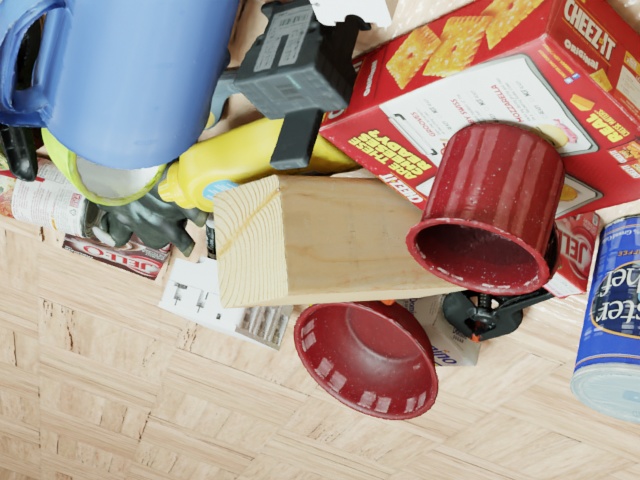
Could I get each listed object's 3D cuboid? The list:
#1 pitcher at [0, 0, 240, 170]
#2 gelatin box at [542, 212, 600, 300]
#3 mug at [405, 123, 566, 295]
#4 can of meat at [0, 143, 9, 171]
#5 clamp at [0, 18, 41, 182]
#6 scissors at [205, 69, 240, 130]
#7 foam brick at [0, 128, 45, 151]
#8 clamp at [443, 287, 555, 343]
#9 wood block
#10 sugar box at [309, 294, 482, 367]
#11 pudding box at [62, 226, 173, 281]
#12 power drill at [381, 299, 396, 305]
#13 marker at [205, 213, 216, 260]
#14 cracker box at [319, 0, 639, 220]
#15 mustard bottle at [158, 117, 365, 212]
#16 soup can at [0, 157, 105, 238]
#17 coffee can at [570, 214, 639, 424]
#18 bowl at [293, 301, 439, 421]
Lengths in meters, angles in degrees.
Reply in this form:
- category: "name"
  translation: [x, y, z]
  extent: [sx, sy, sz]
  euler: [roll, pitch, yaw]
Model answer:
- category: "pitcher"
  translation: [-0.122, -0.154, 0.688]
  extent: [0.145, 0.149, 0.243]
  euler: [24, 150, -5]
- category: "gelatin box"
  translation: [0.183, -0.005, 0.851]
  extent: [0.089, 0.073, 0.030]
  euler: [34, 150, -28]
- category: "mug"
  translation: [0.120, -0.015, 0.697]
  extent: [0.117, 0.081, 0.093]
  euler: [35, 151, -28]
- category: "can of meat"
  translation: [-0.331, -0.106, 1.008]
  extent: [0.084, 0.057, 0.102]
  euler: [-2, 147, 31]
- category: "clamp"
  translation: [-0.254, -0.109, 0.829]
  extent: [0.036, 0.164, 0.210]
  euler: [16, 119, 4]
- category: "scissors"
  translation: [-0.065, -0.116, 0.861]
  extent: [0.202, 0.016, 0.096]
  euler: [7, 153, 23]
- category: "foam brick"
  translation: [-0.274, -0.119, 0.948]
  extent: [0.078, 0.053, 0.051]
  euler: [33, 151, -28]
- category: "clamp"
  translation: [0.151, 0.056, 1.030]
  extent: [0.120, 0.039, 0.172]
  euler: [20, 154, 1]
- category: "wood block"
  translation: [0.028, 0.001, 0.841]
  extent: [0.205, 0.090, 0.091]
  euler: [0, 173, -38]
- category: "sugar box"
  translation: [0.077, 0.101, 1.159]
  extent: [0.177, 0.048, 0.093]
  euler: [-4, 145, 40]
- category: "pudding box"
  translation: [-0.218, -0.001, 1.157]
  extent: [0.113, 0.039, 0.090]
  euler: [22, 154, -9]
- category: "power drill"
  translation: [-0.007, 0.001, 1.005]
  extent: [0.187, 0.057, 0.184]
  euler: [18, 157, -2]
- category: "marker"
  translation: [-0.110, -0.001, 1.111]
  extent: [0.020, 0.020, 0.121]
  euler: [17, 154, 3]
- category: "cracker box"
  translation: [0.129, -0.084, 0.736]
  extent: [0.164, 0.072, 0.214]
  euler: [35, 151, -28]
- category: "mustard bottle"
  translation: [-0.055, -0.062, 0.861]
  extent: [0.192, 0.058, 0.096]
  euler: [-16, 170, 32]
- category: "soup can"
  translation: [-0.272, -0.046, 1.073]
  extent: [0.102, 0.068, 0.068]
  euler: [15, 154, 6]
- category: "coffee can"
  translation: [0.264, 0.064, 0.858]
  extent: [0.103, 0.140, 0.103]
  euler: [15, 154, 7]
- category: "bowl"
  translation: [0.055, 0.108, 1.087]
  extent: [0.162, 0.055, 0.162]
  euler: [19, 136, 19]
